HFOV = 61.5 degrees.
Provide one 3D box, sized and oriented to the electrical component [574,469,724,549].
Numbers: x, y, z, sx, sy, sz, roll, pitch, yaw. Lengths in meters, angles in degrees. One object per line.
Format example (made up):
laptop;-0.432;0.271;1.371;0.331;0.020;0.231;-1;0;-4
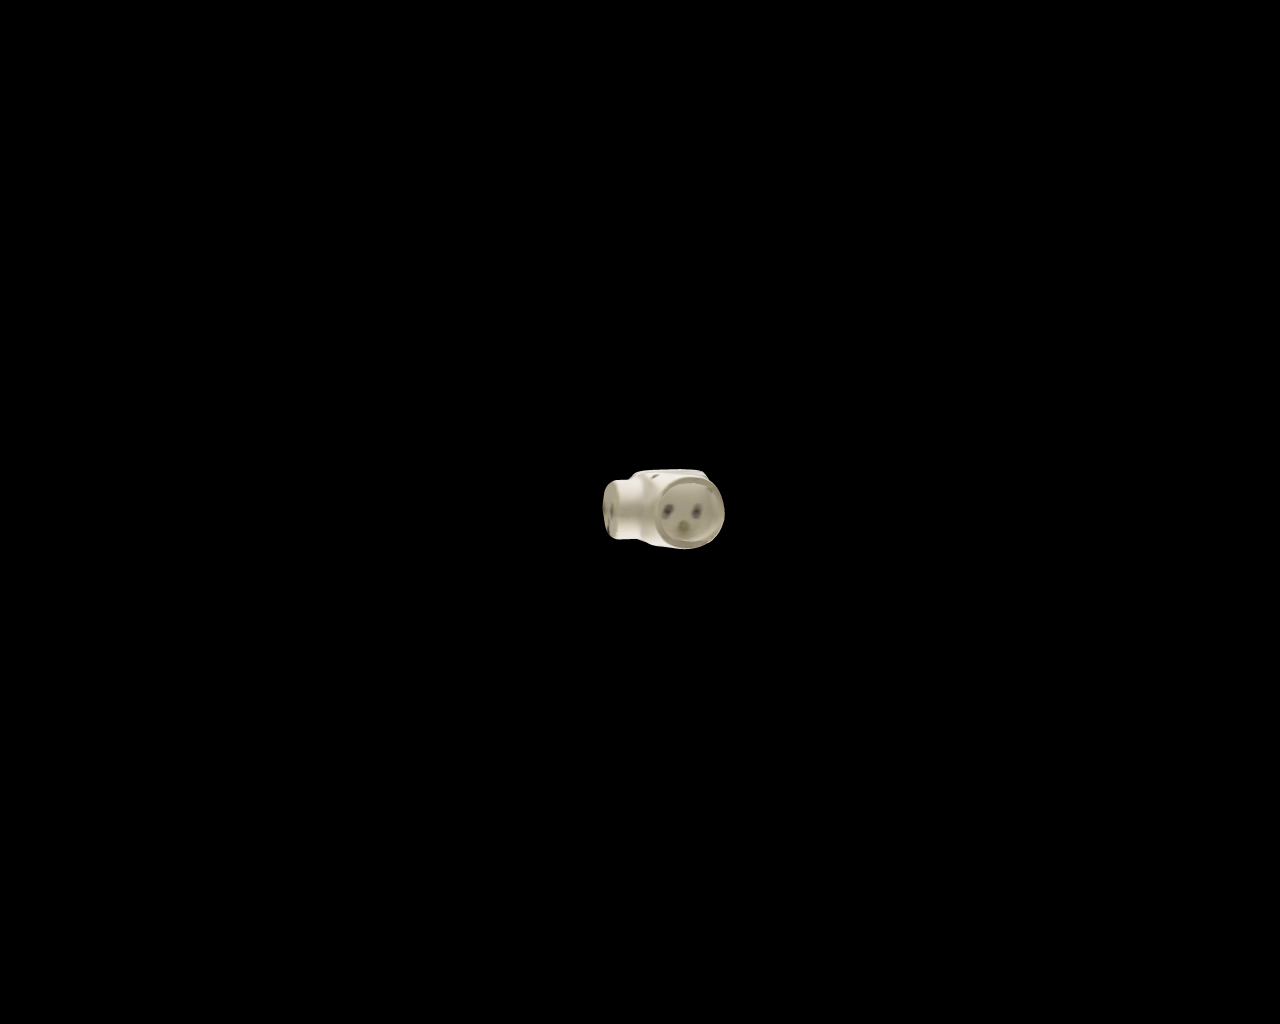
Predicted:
electrical component;0.001;-0.003;0.650;0.079;0.043;0.077;-1;5;-15
